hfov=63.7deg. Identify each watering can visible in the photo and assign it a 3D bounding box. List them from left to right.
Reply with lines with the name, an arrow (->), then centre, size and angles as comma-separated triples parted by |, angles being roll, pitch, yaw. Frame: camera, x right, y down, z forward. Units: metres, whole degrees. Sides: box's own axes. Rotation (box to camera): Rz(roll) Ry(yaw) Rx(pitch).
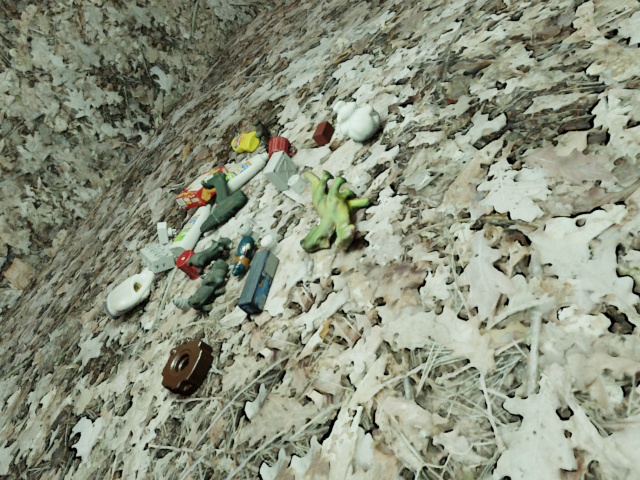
watering can -> -0.753, 0.192, 2.090 | 0.223, 0.103, 0.354 | -33, 23, 12

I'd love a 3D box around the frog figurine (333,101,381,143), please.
frog figurine -> 0.126, -0.416, 1.764 | 0.136, 0.157, 0.126 | -32, 37, 19

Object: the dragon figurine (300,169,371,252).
dragon figurine -> 0.005, -0.080, 1.585 | 0.244, 0.121, 0.414 | -57, 33, -5
